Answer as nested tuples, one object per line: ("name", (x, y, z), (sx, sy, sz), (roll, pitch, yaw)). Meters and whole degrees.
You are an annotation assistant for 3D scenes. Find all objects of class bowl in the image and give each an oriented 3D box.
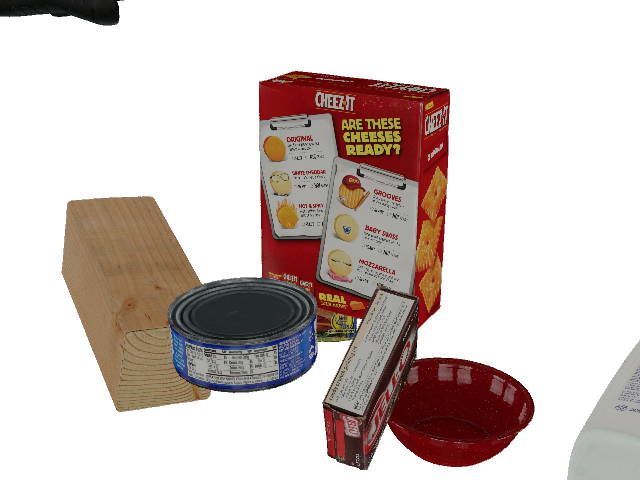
("bowl", (0.133, 0.181, 1.084), (0.162, 0.055, 0.162), (2, 24, -1))

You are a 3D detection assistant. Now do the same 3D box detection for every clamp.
("clamp", (-0.183, -0.191, 0.808), (0.172, 0.039, 0.120), (13, 24, 29))

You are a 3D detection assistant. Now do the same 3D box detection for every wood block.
("wood block", (-0.171, 0.052, 0.994), (0.090, 0.091, 0.206), (-4, 36, -27))

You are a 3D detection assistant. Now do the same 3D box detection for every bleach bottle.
("bleach bottle", (0.240, 0.093, 0.661), (0.103, 0.068, 0.250), (17, 29, 27))

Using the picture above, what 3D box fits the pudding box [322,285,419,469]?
("pudding box", (0.040, 0.105, 0.812), (0.039, 0.113, 0.090), (17, -33, 14))

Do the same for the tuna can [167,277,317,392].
("tuna can", (-0.044, 0.053, 0.614), (0.086, 0.034, 0.086), (-2, 21, 1))

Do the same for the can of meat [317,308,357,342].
("can of meat", (-0.005, 0.071, 1.246), (0.102, 0.084, 0.057), (2, 15, -3))

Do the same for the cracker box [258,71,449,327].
("cracker box", (0.030, -0.039, 0.981), (0.164, 0.214, 0.072), (11, 23, 27))
